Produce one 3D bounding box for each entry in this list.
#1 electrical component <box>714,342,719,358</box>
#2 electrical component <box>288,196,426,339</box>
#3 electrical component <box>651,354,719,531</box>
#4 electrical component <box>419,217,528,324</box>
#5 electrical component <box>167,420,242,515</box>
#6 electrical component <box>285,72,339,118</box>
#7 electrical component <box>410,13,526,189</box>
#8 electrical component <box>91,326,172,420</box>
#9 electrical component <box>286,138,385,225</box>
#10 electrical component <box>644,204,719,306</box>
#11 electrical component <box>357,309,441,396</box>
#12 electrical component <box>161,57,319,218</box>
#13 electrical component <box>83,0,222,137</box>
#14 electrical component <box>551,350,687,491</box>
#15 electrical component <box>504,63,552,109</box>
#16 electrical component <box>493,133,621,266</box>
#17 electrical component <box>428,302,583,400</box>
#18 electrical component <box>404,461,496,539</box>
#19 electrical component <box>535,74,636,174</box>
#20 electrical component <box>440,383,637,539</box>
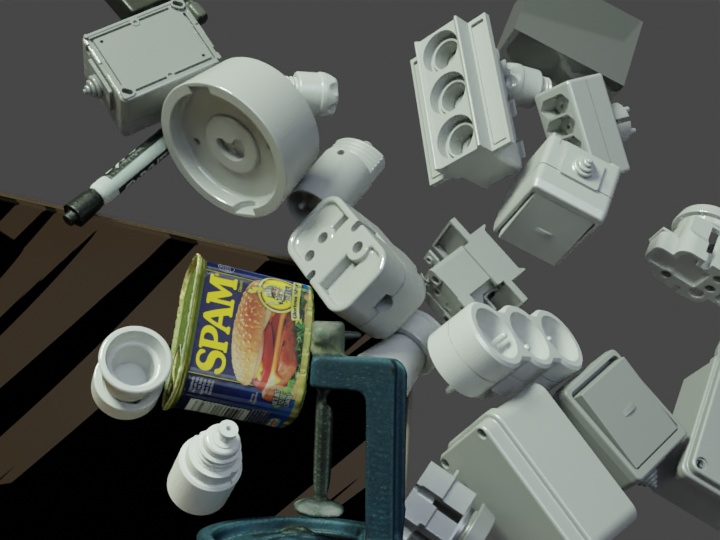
[{"bbox_3d":[0.316,0.065,0.842,0.058,0.057,0.078,-9,67,-24],"label":"electrical component"},{"bbox_3d":[0.000,0.000,0.742,0.059,0.053,0.095,35,11,-42],"label":"electrical component"},{"bbox_3d":[0.285,0.137,0.793,0.109,0.056,0.108,31,57,-2],"label":"electrical component"},{"bbox_3d":[0.079,0.008,0.797,0.064,0.042,0.081,-37,79,-28],"label":"electrical component"},{"bbox_3d":[-0.091,0.118,0.659,0.040,0.078,0.040,15,45,-15],"label":"electrical component"},{"bbox_3d":[-0.049,-0.137,0.833,0.061,0.035,0.035,1,63,-17],"label":"electrical component"},{"bbox_3d":[0.088,-0.131,0.857,0.063,0.079,0.121,20,53,-43],"label":"electrical component"},{"bbox_3d":[-0.145,0.066,0.677,0.045,0.055,0.045,9,61,-16],"label":"electrical component"},{"bbox_3d":[-0.015,-0.068,0.803,0.043,0.043,0.081,37,57,2],"label":"electrical component"},{"bbox_3d":[0.276,-0.016,0.872,0.078,0.058,0.057,31,60,-2],"label":"electrical component"},{"bbox_3d":[0.029,0.060,0.749,0.045,0.045,0.055,43,57,6],"label":"electrical component"},{"bbox_3d":[-0.079,-0.098,0.761,0.108,0.108,0.060,40,51,4],"label":"electrical component"},{"bbox_3d":[-0.158,-0.143,0.785,0.096,0.061,0.061,-29,76,-22],"label":"electrical component"},{"bbox_3d":[0.183,0.114,0.765,0.062,0.061,0.096,-34,78,-31],"label":"electrical component"},{"bbox_3d":[0.146,-0.153,0.912,0.061,0.035,0.035,11,60,-17],"label":"electrical component"},{"bbox_3d":[0.151,-0.053,0.823,0.062,0.096,0.061,27,60,-4],"label":"electrical component"},{"bbox_3d":[0.091,0.066,0.751,0.138,0.074,0.052,8,48,-51],"label":"electrical component"},{"bbox_3d":[0.055,0.163,0.703,0.055,0.048,0.066,33,57,9],"label":"electrical component"},{"bbox_3d":[0.197,-0.117,0.889,0.076,0.047,0.083,-17,90,-27],"label":"electrical component"},{"bbox_3d":[0.116,0.144,0.716,0.057,0.078,0.113,-28,75,-33],"label":"electrical component"}]
